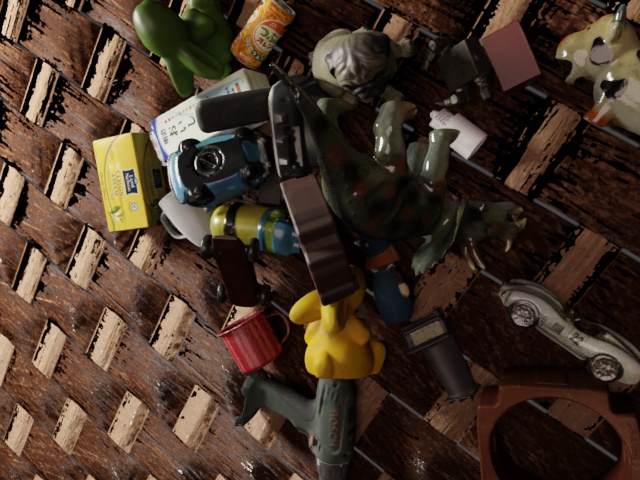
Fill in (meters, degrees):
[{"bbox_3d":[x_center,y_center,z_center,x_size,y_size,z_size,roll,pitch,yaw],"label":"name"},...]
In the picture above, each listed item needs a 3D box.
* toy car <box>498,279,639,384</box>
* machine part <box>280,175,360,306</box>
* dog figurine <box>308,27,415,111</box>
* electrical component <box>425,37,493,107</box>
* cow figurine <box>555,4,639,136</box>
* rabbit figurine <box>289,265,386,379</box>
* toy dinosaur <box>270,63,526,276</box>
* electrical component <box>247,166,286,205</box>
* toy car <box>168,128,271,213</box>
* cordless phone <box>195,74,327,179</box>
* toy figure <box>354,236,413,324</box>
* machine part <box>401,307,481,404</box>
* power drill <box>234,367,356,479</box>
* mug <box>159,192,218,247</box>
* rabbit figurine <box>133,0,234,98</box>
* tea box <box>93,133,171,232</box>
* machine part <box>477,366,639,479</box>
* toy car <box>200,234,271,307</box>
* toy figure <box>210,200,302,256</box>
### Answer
[{"bbox_3d":[0.331,0.117,0.716,0.202,0.073,0.056,36,115,14],"label":"toy car"},{"bbox_3d":[-0.002,-0.002,0.736,0.056,0.179,0.179,-20,90,-2],"label":"machine part"},{"bbox_3d":[0.031,-0.242,0.725,0.173,0.190,0.121,4,100,25],"label":"dog figurine"},{"bbox_3d":[0.185,-0.228,0.728,0.078,0.045,0.102,-7,102,65],"label":"electrical component"},{"bbox_3d":[0.375,-0.192,0.640,0.195,0.085,0.127,34,117,18],"label":"cow figurine"},{"bbox_3d":[0.023,0.120,0.827,0.122,0.162,0.173,7,84,35],"label":"rabbit figurine"},{"bbox_3d":[0.086,-0.062,0.677,0.131,0.404,0.192,-6,76,54],"label":"toy dinosaur"},{"bbox_3d":[-0.078,-0.092,0.891,0.094,0.021,0.063,8,102,24],"label":"electrical component"},{"bbox_3d":[-0.154,-0.109,0.861,0.162,0.103,0.109,-18,74,3],"label":"toy car"},{"bbox_3d":[-0.080,-0.154,0.784,0.184,0.089,0.146,-13,125,-13],"label":"cordless phone"},{"bbox_3d":[0.098,0.050,0.818,0.064,0.058,0.154,-17,87,19],"label":"toy figure"},{"bbox_3d":[0.185,0.178,0.812,0.084,0.039,0.139,-33,83,17],"label":"machine part"},{"bbox_3d":[-0.039,0.314,0.911,0.208,0.086,0.231,17,104,25],"label":"power drill"},{"bbox_3d":[-0.224,-0.036,0.934,0.109,0.081,0.107,-35,93,20],"label":"mug"},{"bbox_3d":[-0.219,-0.304,0.835,0.121,0.170,0.159,-23,89,26],"label":"rabbit figurine"},{"bbox_3d":[-0.342,-0.104,0.980,0.098,0.068,0.169,-7,95,25],"label":"tea box"},{"bbox_3d":[0.326,0.280,0.740,0.201,0.087,0.201,-4,96,24],"label":"machine part"},{"bbox_3d":[-0.133,0.048,0.869,0.089,0.053,0.202,5,143,8],"label":"toy car"},{"bbox_3d":[-0.092,-0.019,0.872,0.180,0.089,0.082,14,96,24],"label":"toy figure"}]
